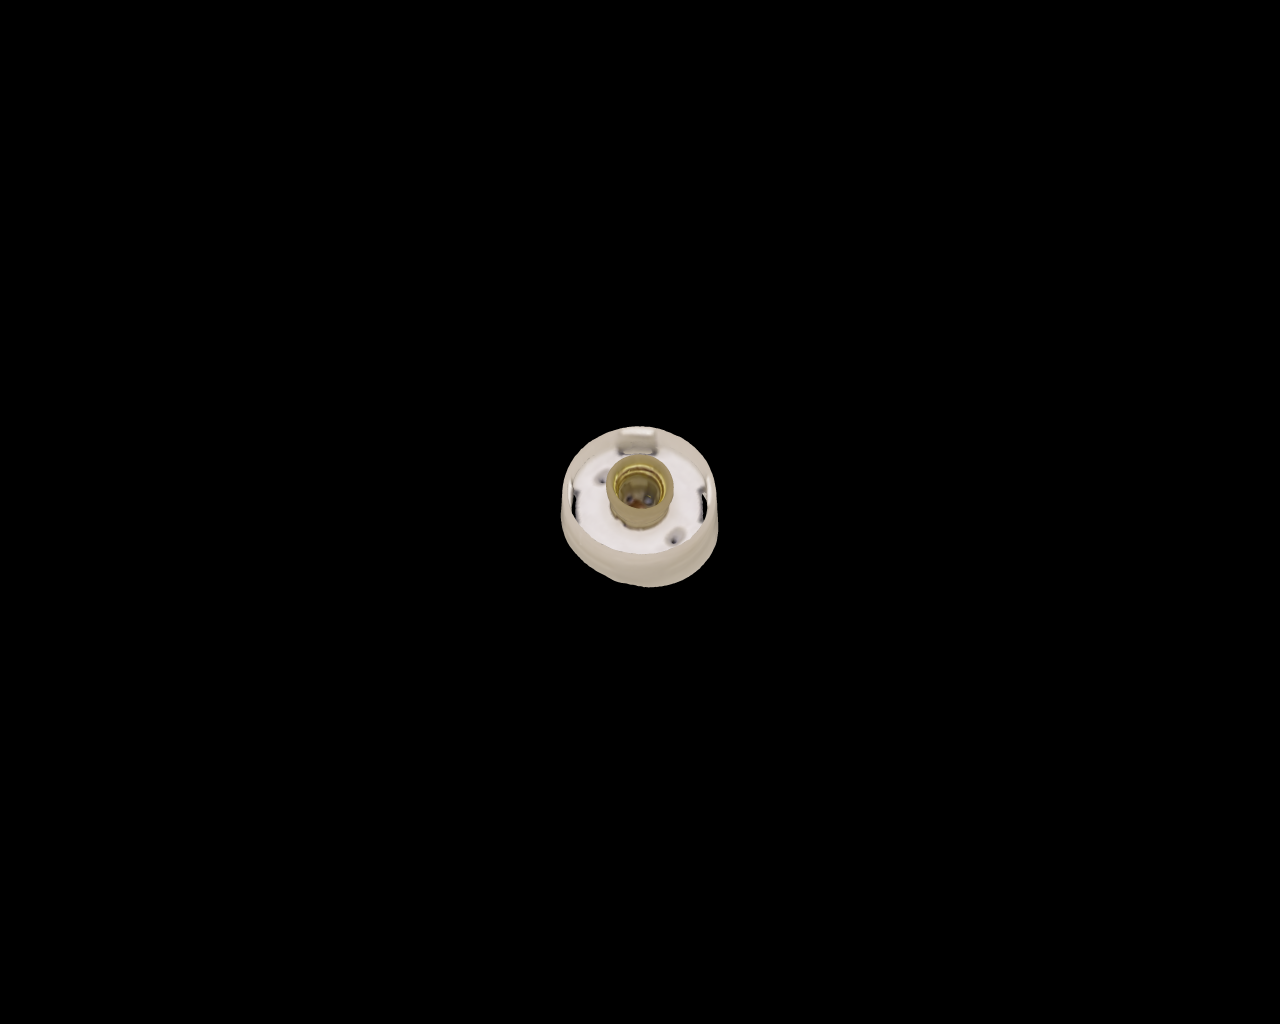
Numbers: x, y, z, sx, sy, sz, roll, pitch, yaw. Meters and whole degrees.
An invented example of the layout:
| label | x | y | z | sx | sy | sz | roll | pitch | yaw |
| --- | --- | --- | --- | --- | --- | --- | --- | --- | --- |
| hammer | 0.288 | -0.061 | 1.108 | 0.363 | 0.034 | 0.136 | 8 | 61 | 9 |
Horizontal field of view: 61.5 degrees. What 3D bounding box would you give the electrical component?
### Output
| label | x | y | z | sx | sy | sz | roll | pitch | yaw |
| --- | --- | --- | --- | --- | --- | --- | --- | --- | --- |
| electrical component | 0.001 | -0.003 | 0.650 | 0.099 | 0.099 | 0.064 | 0 | -30 | 0 |
